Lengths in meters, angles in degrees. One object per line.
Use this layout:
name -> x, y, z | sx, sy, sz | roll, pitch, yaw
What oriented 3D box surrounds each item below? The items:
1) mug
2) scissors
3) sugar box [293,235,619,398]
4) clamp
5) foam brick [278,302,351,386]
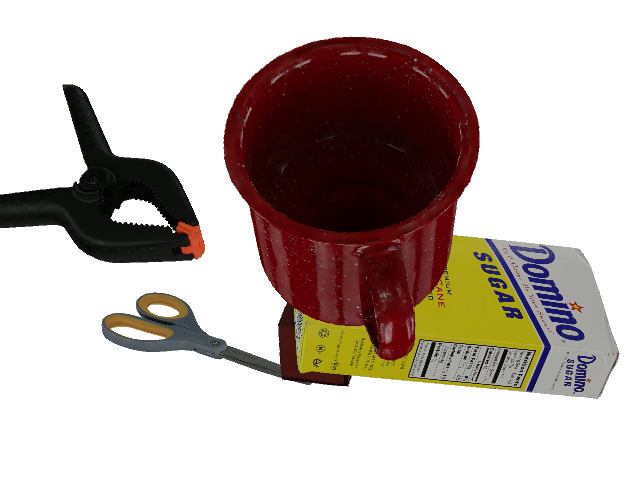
mug -> 0.016, -0.008, 0.413 | 0.093, 0.117, 0.081 | -15, -30, -6
scissors -> -0.100, 0.088, 0.991 | 0.202, 0.016, 0.096 | 10, 29, 4
sugar box -> 0.073, 0.038, 0.616 | 0.176, 0.048, 0.093 | 4, 40, -6
clamp -> -0.173, -0.045, 0.838 | 0.210, 0.164, 0.036 | 18, -32, 19
foam brick -> 0.003, 0.064, 0.800 | 0.053, 0.051, 0.078 | 4, 31, 12
